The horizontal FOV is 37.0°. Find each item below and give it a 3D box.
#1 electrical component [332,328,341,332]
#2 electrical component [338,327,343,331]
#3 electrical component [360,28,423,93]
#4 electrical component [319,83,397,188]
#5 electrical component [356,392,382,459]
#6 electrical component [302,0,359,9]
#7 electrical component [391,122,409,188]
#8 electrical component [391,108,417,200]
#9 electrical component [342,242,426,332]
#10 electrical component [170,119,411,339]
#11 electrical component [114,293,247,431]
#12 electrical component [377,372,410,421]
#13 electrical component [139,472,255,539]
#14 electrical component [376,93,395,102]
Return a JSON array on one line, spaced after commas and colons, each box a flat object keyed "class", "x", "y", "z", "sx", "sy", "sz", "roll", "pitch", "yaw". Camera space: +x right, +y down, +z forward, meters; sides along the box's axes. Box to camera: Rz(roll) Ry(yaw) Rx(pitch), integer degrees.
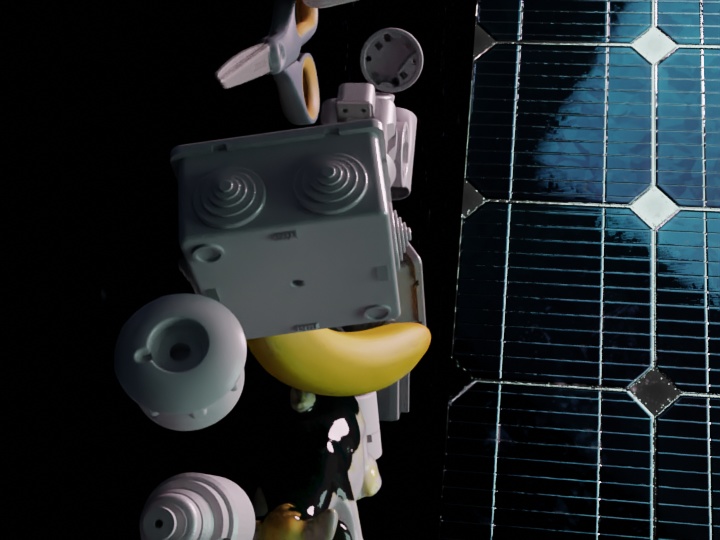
[{"class": "electrical component", "x": -0.023, "y": 0.065, "z": 0.724, "sx": 0.078, "sy": 0.040, "sz": 0.040, "roll": 75, "pitch": 20, "yaw": -67}, {"class": "electrical component", "x": 0.012, "y": 0.039, "z": 0.870, "sx": 0.076, "sy": 0.066, "sz": 0.047, "roll": -76, "pitch": 166, "yaw": -53}, {"class": "electrical component", "x": 0.029, "y": -0.188, "z": 0.956, "sx": 0.047, "sy": 0.055, "sz": 0.055, "roll": -72, "pitch": 164, "yaw": -74}, {"class": "electrical component", "x": -0.002, "y": -0.084, "z": 0.760, "sx": 0.078, "sy": 0.058, "sz": 0.057, "roll": 83, "pitch": 10, "yaw": -54}, {"class": "electrical component", "x": -0.013, "y": 0.110, "z": 0.771, "sx": 0.055, "sy": 0.055, "sz": 0.047, "roll": -43, "pitch": 132, "yaw": -78}, {"class": "electrical component", "x": -0.013, "y": -0.200, "z": 0.605, "sx": 0.095, "sy": 0.054, "sz": 0.059, "roll": -88, "pitch": 164, "yaw": -45}, {"class": "electrical component", "x": 0.015, "y": -0.098, "z": 0.908, "sx": 0.055, "sy": 0.047, "sz": 0.055, "roll": 3, "pitch": 90, "yaw": -82}, {"class": "electrical component", "x": 0.026, "y": -0.115, "z": 0.991, "sx": 0.079, "sy": 0.044, "sz": 0.077, "roll": 72, "pitch": 23, "yaw": -68}, {"class": "electrical component", "x": 0.000, "y": 0.000, "z": 0.709, "sx": 0.099, "sy": 0.048, "sz": 0.099, "roll": 55, "pitch": -15, "yaw": 34}, {"class": "electrical component", "x": -0.028, "y": -0.013, "z": 0.461, "sx": 0.099, "sy": 0.100, "sz": 0.048, "roll": 80, "pitch": 2, "yaw": -57}, {"class": "electrical component", "x": -0.065, "y": 0.041, "z": 0.411, "sx": 0.062, "sy": 0.048, "sz": 0.048, "roll": 91, "pitch": 5, "yaw": -61}, {"class": "electrical component", "x": 0.017, "y": 0.083, "z": 0.936, "sx": 0.096, "sy": 0.061, "sz": 0.061, "roll": -66, "pitch": 157, "yaw": -68}, {"class": "electrical component", "x": -0.068, "y": 0.100, "z": 0.425, "sx": 0.078, "sy": 0.040, "sz": 0.040, "roll": 61, "pitch": 33, "yaw": -75}, {"class": "electrical component", "x": 0.004, "y": -0.109, "z": 0.835, "sx": 0.045, "sy": 0.045, "sz": 0.055, "roll": -57, "pitch": 150, "yaw": -74}]
